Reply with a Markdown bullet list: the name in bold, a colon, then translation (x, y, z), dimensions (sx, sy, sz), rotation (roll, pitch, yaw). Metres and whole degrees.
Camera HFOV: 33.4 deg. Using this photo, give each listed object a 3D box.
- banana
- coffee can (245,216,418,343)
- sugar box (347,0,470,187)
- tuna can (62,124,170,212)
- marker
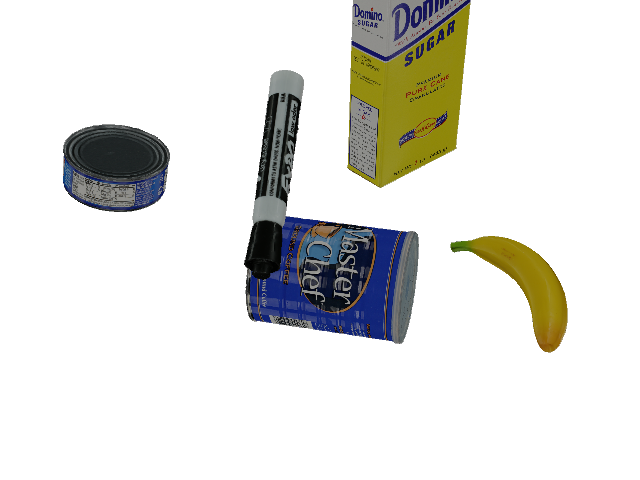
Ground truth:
- **banana**: translation (0.211, 0.045, 1.109), dimensions (0.069, 0.037, 0.198), rotation (-32, 38, -4)
- **coffee can**: translation (0.013, 0.034, 0.979), dimensions (0.140, 0.103, 0.102), rotation (8, 1, 11)
- **sugar box**: translation (0.069, -0.137, 0.821), dimensions (0.093, 0.176, 0.048), rotation (-29, 48, -32)
- **tuna can**: translation (-0.168, -0.059, 0.874), dimensions (0.086, 0.034, 0.086), rotation (8, 34, -6)
- **marker**: translation (-0.024, -0.036, 0.568), dimensions (0.020, 0.121, 0.020), rotation (5, -25, 2)
